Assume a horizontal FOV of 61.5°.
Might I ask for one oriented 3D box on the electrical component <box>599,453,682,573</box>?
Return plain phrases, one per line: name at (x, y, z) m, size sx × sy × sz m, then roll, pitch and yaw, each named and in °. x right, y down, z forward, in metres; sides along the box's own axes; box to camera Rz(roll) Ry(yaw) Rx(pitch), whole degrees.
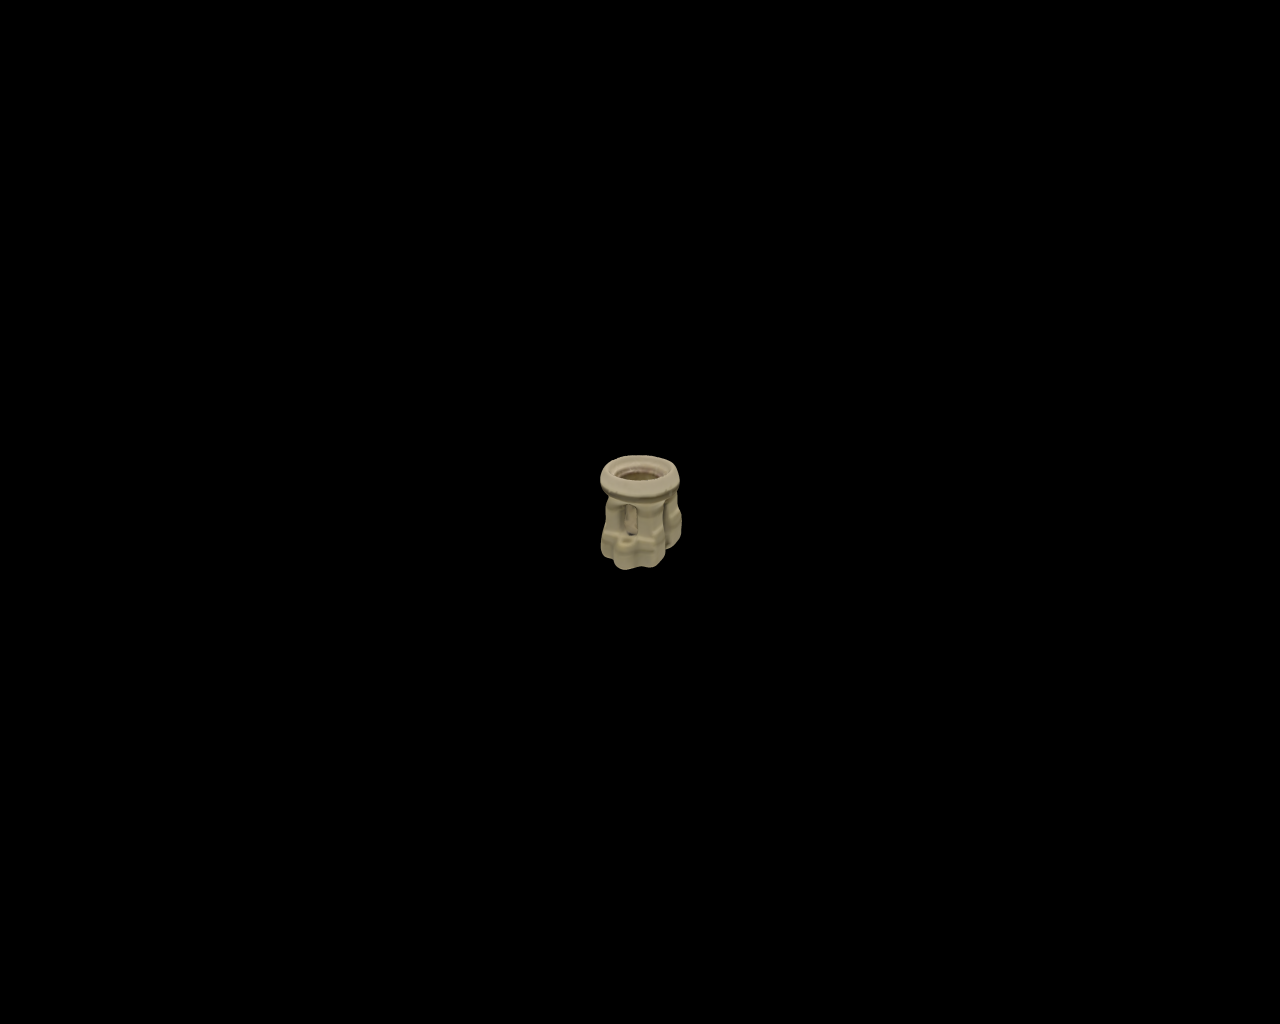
electrical component at (0.001, -0.003, 0.650) m, size 0.048 × 0.055 × 0.066 m, roll 11°, pitch 29°, yaw 21°
